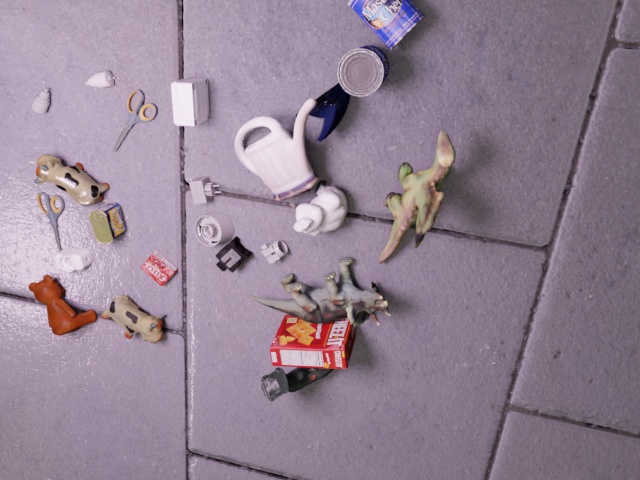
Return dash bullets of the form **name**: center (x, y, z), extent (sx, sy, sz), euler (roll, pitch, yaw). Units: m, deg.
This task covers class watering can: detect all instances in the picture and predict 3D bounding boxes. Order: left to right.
- **watering can**: center (-0.082, -0.211, 1.263), extent (0.345, 0.106, 0.222), euler (-11, 120, 49)

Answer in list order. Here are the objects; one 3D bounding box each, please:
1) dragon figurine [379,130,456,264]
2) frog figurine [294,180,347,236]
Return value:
- **dragon figurine**: center (0.223, -0.067, 1.221), extent (0.122, 0.247, 0.403), euler (19, 112, 0)
- **frog figurine**: center (0.004, -0.066, 1.312), extent (0.122, 0.162, 0.135), euler (38, 115, -5)
